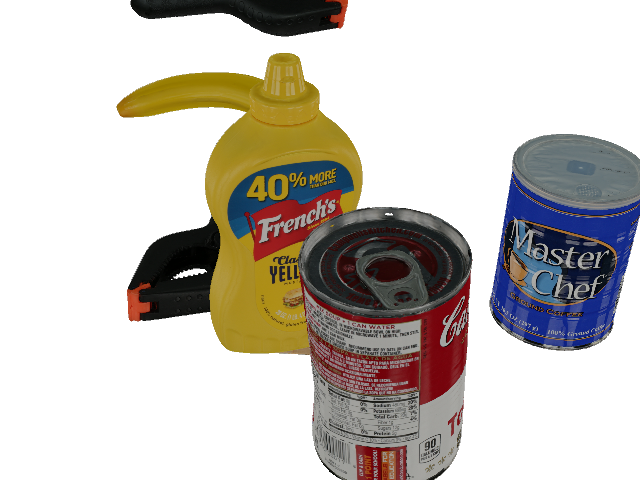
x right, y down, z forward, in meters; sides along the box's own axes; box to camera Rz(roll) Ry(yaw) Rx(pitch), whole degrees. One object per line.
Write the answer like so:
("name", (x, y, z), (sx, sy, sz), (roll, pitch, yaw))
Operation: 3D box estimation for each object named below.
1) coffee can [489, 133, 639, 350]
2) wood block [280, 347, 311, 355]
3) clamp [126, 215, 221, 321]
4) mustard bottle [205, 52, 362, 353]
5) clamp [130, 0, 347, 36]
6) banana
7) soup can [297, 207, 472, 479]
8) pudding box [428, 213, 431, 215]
("coffee can", (0.194, 0.001, 0.845), (0.103, 0.140, 0.103), (2, 34, -2))
("wood block", (-0.039, 0.037, 1.401), (0.090, 0.206, 0.091), (3, 23, -2))
("clamp", (-0.081, 0.006, 0.877), (0.209, 0.036, 0.165), (-24, 41, -36))
("mustard bottle", (-0.022, -0.023, 0.656), (0.096, 0.192, 0.058), (-8, 33, -15))
("clamp", (-0.061, -0.218, 0.876), (0.171, 0.120, 0.039), (10, -26, -6))
("banana", (-0.117, -0.149, 1.124), (0.198, 0.037, 0.069), (8, 46, 18))
("soup can", (0.027, 0.047, 0.445), (0.068, 0.102, 0.068), (-2, 36, 1))
("pudding box", (0.057, 0.018, 1.085), (0.113, 0.039, 0.090), (-11, -31, -24))
